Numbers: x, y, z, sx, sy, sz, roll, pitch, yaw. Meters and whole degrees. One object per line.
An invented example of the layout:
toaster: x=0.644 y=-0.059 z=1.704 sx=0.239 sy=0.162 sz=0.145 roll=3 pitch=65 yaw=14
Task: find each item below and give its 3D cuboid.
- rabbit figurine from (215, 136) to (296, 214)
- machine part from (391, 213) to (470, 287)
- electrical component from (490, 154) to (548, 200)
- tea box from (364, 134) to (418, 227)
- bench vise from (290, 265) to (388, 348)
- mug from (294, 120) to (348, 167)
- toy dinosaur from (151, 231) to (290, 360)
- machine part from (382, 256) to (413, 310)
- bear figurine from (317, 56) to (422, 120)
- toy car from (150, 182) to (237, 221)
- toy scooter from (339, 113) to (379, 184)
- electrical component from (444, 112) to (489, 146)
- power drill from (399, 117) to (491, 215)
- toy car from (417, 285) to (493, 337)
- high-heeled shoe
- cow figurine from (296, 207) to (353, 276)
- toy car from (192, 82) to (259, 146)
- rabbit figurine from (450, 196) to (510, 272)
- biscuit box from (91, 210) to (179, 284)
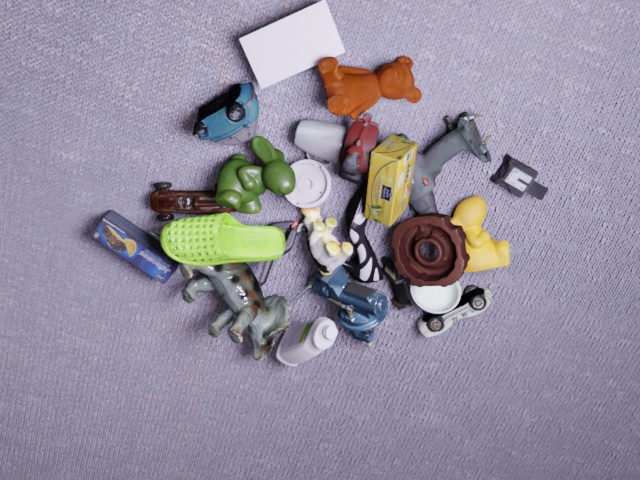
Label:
rabbit figurine: x=-0.122 y=-0.135 z=1.168 sx=0.170 sy=0.121 sz=0.159 roll=-2 pitch=70 yaw=28
machine part: x=0.248 y=0.022 z=1.208 sx=0.180 sy=0.056 sz=0.179 roll=9 pitch=109 yaw=27
electrical component: x=0.462 y=-0.138 z=1.232 sx=0.119 sy=0.048 sz=0.074 roll=23 pitch=110 yaw=-11
tea box: x=0.151 y=-0.126 z=1.148 sx=0.068 sy=0.098 sz=0.169 roll=24 pitch=133 yaw=23
bench vise: x=0.073 y=0.167 z=1.286 sx=0.224 sy=0.129 sz=0.240 roll=5 pitch=134 yaw=32
mug: x=-0.003 y=-0.214 z=1.178 sx=0.107 sy=0.081 sz=0.109 roll=19 pitch=143 yaw=0
toy dinosaur: x=-0.210 y=0.109 z=1.268 sx=0.131 sy=0.192 sz=0.404 roll=-25 pitch=98 yaw=45
machine part: x=0.187 y=0.107 z=1.312 sx=0.039 sy=0.084 sz=0.138 roll=-28 pitch=121 yaw=-15
bear figurine: x=0.107 y=-0.321 z=1.107 sx=0.196 sy=0.132 sz=0.120 roll=-11 pitch=86 yaw=9
toy car: x=-0.286 y=-0.086 z=1.223 sx=0.202 sy=0.053 sz=0.089 roll=2 pitch=101 yaw=-1
toy scooter: x=0.085 y=-0.195 z=1.144 sx=0.075 sy=0.184 sz=0.135 roll=17 pitch=89 yaw=6
electrical component: x=0.327 y=-0.236 z=1.190 sx=0.078 sy=0.045 sz=0.102 roll=-21 pitch=111 yaw=5
power drill: x=0.268 y=-0.157 z=1.188 sx=0.207 sy=0.086 sz=0.232 roll=-28 pitch=106 yaw=35
toy car: x=0.336 y=0.175 z=1.339 sx=0.202 sy=0.073 sz=0.056 roll=-29 pitch=106 yaw=10
high-heeled shoe: x=0.123 y=-0.012 z=1.259 sx=0.145 sy=0.086 sz=0.248 roll=16 pitch=113 yaw=-15
cow figurine: x=-0.001 y=-0.005 z=1.235 sx=0.068 sy=0.167 sz=0.098 roll=-8 pitch=144 yaw=-37
toy car: x=-0.187 y=-0.251 z=1.140 sx=0.162 sy=0.109 sz=0.102 roll=-27 pitch=128 yaw=18
rabbit figurine: x=0.351 y=-0.015 z=1.259 sx=0.162 sy=0.122 sz=0.173 roll=-7 pitch=98 yaw=11
biscuit box: x=-0.426 y=0.018 z=1.258 sx=0.202 sy=0.063 sz=0.059 roll=37 pitch=108 yaw=-14
